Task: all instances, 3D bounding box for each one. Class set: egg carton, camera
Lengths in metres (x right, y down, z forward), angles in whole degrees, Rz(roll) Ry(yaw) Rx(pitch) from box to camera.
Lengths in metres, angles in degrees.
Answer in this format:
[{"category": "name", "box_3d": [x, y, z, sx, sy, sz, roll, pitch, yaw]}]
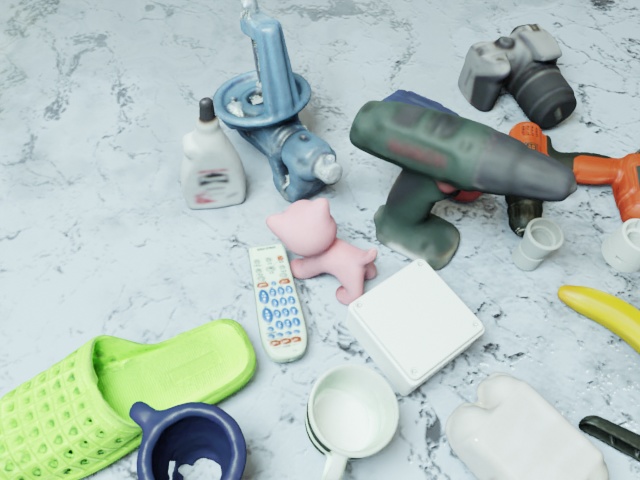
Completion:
[{"category": "egg carton", "box_3d": [0.200, 0.210, 0.562, 0.107, 0.069, 0.150, -38, 69, -24]}, {"category": "camera", "box_3d": [0.295, -0.232, 0.819, 0.143, 0.101, 0.136, -15, 62, -14]}]

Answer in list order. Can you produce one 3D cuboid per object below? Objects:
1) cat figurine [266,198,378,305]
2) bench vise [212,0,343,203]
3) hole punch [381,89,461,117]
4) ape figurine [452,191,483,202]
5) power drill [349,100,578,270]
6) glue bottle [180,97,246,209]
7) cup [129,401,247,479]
[{"category": "cat figurine", "box_3d": [0.006, 0.002, 0.638, 0.127, 0.118, 0.067, 25, 60, 9]}, {"category": "bench vise", "box_3d": [-0.039, -0.165, 0.674, 0.207, 0.220, 0.122, 31, 61, 13]}, {"category": "hole punch", "box_3d": [0.130, -0.159, 0.764, 0.108, 0.091, 0.101, 28, 60, 11]}, {"category": "ape figurine", "box_3d": [0.186, -0.098, 0.732, 0.078, 0.092, 0.076, -19, 63, -16]}, {"category": "power drill", "box_3d": [0.135, -0.056, 0.634, 0.229, 0.208, 0.076, 28, 60, 11]}, {"category": "glue bottle", "box_3d": [-0.125, -0.098, 0.652, 0.078, 0.173, 0.037, -11, 61, -12]}, {"category": "cup", "box_3d": [-0.122, 0.196, 0.520, 0.117, 0.095, 0.092, 33, 61, 14]}]
